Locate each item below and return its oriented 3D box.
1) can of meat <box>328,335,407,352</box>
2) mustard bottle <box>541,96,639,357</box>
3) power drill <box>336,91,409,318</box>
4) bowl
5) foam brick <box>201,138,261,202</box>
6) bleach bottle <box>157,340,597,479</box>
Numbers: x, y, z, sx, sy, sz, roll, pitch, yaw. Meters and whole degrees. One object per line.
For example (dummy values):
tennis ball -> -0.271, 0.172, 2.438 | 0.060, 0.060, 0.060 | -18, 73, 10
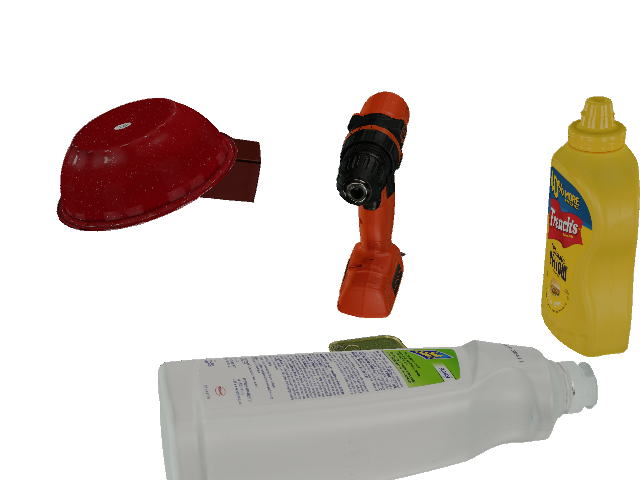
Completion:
can of meat -> 0.060, 0.178, 1.407 | 0.102, 0.084, 0.057 | -5, 25, -22
mustard bottle -> 0.204, -0.015, 0.805 | 0.058, 0.192, 0.096 | -6, 26, -7
power drill -> 0.048, -0.025, 0.986 | 0.057, 0.188, 0.184 | 8, 31, 10
bowl -> -0.154, -0.073, 0.889 | 0.162, 0.055, 0.162 | -15, 30, 8
foam brick -> -0.106, -0.079, 1.168 | 0.078, 0.051, 0.053 | 6, 29, -6
bleach bottle -> 0.038, 0.098, 0.602 | 0.250, 0.068, 0.102 | -4, 20, -11
